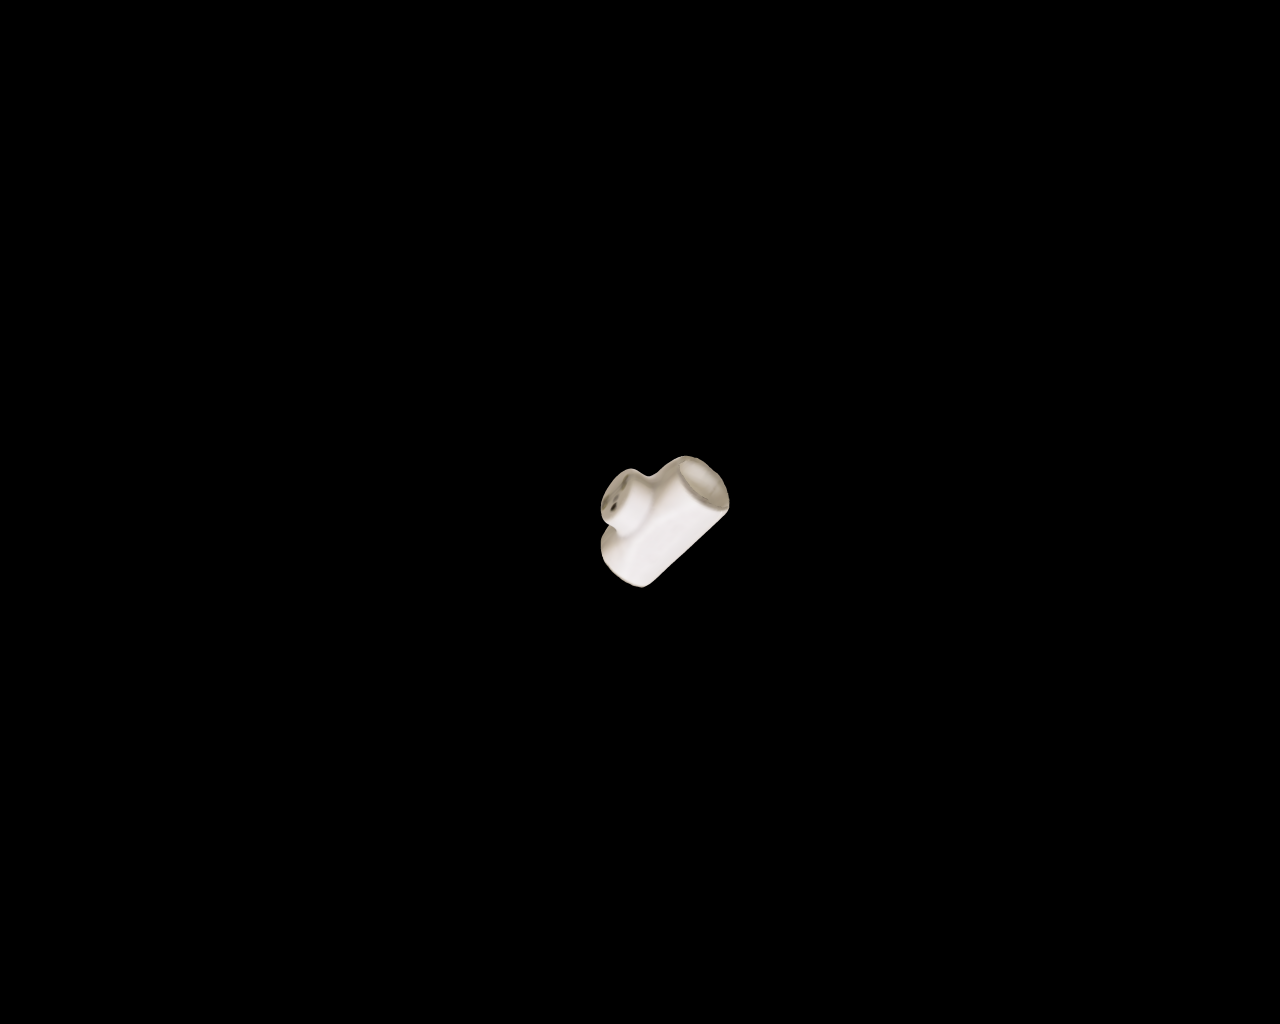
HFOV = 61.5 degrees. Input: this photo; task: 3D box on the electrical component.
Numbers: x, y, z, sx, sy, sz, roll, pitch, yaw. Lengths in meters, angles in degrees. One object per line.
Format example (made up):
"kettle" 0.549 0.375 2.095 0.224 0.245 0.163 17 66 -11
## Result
"electrical component" 0.001 -0.003 0.650 0.079 0.077 0.044 32 32 -22
